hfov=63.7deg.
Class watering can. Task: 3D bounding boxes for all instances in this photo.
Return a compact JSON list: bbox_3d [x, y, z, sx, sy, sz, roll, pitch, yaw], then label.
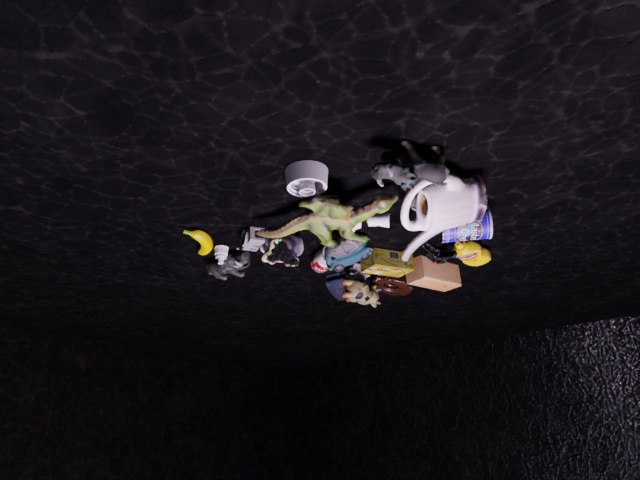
[{"bbox_3d":[0.320,-0.064,1.371,0.224,0.106,0.339,-10,143,-4],"label":"watering can"}]

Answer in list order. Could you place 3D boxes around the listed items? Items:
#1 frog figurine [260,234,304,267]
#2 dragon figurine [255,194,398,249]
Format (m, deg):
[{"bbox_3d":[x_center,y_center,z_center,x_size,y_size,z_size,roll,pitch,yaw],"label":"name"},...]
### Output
[{"bbox_3d":[-0.120,0.019,1.636,0.137,0.121,0.161,-12,-167,1],"label":"frog figurine"},{"bbox_3d":[0.004,-0.069,1.371,0.410,0.124,0.238,-7,156,5],"label":"dragon figurine"}]
